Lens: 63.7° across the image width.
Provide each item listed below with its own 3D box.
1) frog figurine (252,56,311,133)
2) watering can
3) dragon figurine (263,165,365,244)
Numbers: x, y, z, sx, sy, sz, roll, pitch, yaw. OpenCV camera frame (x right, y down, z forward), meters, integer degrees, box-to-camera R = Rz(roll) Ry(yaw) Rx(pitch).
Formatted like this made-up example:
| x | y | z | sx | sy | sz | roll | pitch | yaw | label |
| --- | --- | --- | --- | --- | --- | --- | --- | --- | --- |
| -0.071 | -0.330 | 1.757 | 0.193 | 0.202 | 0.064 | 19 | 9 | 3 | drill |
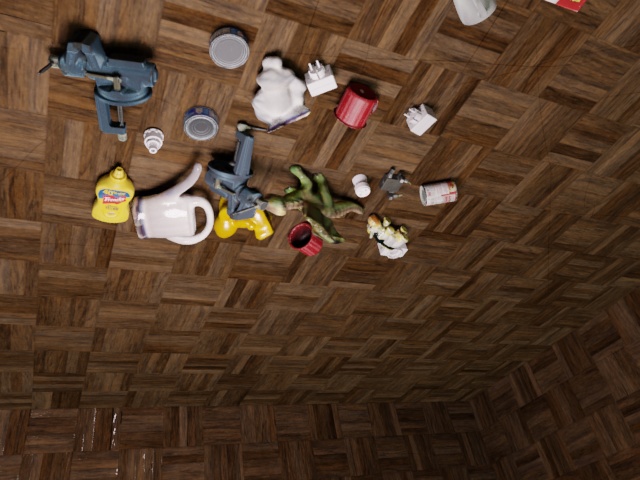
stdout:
| x | y | z | sx | sy | sz | roll | pitch | yaw | label |
| --- | --- | --- | --- | --- | --- | --- | --- | --- | --- |
| -0.103 | -0.352 | 1.221 | 0.136 | 0.125 | 0.158 | -18 | 107 | 20 | frog figurine |
| -0.413 | -0.094 | 1.435 | 0.224 | 0.106 | 0.339 | -4 | 144 | -10 | watering can |
| 0.004 | -0.074 | 1.476 | 0.408 | 0.248 | 0.120 | 17 | 129 | -30 | dragon figurine |
